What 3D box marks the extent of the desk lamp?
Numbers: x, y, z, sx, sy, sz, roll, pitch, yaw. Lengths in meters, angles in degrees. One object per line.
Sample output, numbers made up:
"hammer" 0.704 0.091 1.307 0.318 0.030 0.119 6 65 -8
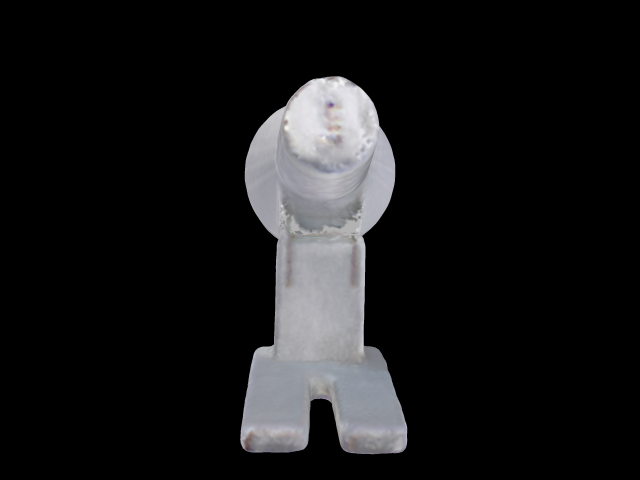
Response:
"desk lamp" 0.004 0.001 0.400 0.118 0.213 0.203 -1 11 -3
